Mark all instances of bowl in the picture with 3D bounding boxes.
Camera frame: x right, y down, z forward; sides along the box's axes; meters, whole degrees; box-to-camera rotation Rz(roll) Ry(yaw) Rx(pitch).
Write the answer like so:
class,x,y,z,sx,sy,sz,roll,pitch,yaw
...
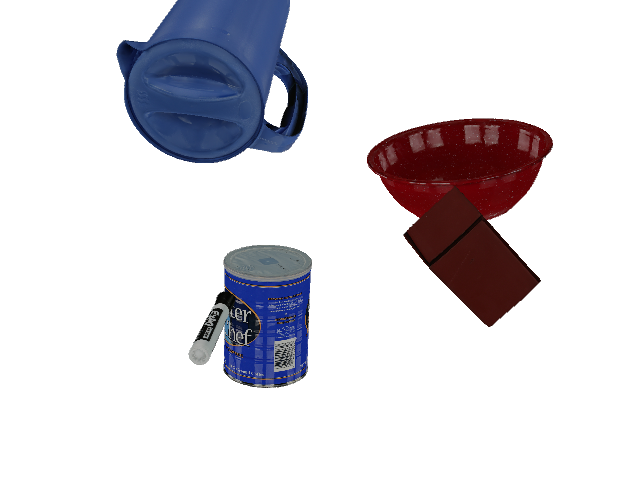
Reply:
class,x,y,z,sx,sy,sz,roll,pitch,yaw
bowl,0.124,-0.057,0.940,0.162,0.055,0.162,-8,23,3

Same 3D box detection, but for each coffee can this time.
class,x,y,z,sx,sy,sz,roll,pitch,yaw
coffee can,-0.063,0.088,1.257,0.103,0.140,0.103,2,20,-1

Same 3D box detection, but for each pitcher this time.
class,x,y,z,sx,sy,sz,roll,pitch,yaw
pitcher,-0.092,-0.189,1.071,0.145,0.149,0.242,-7,36,16

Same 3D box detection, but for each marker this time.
class,x,y,z,sx,sy,sz,roll,pitch,yaw
marker,-0.100,0.079,1.001,0.020,0.020,0.121,0,22,8

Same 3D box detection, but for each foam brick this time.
class,x,y,z,sx,sy,sz,roll,pitch,yaw
foam brick,0.107,0.012,0.752,0.078,0.051,0.053,43,8,-31
